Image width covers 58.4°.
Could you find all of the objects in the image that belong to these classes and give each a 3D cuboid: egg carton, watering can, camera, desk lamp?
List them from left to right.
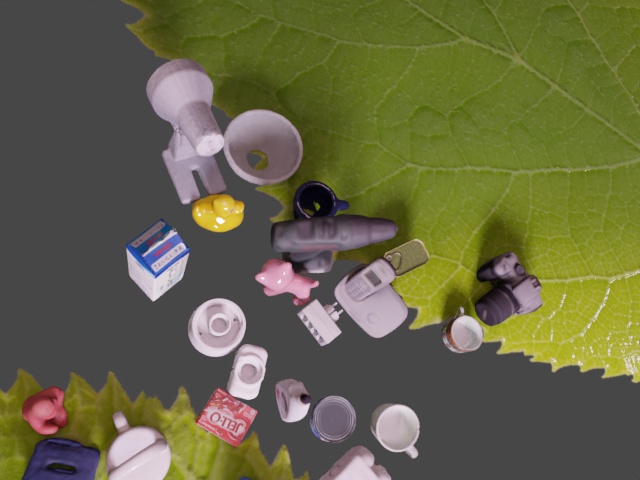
[{"bbox_3d":[-0.284,0.356,0.916,0.173,0.193,0.101,40,67,-2],"label":"watering can"},{"bbox_3d":[-0.242,-0.205,1.092,0.118,0.213,0.203,-21,81,-22],"label":"desk lamp"},{"bbox_3d":[0.055,0.461,1.056,0.150,0.069,0.107,-40,88,-23],"label":"egg carton"},{"bbox_3d":[0.402,0.114,1.253,0.137,0.100,0.143,-30,84,-23],"label":"camera"}]

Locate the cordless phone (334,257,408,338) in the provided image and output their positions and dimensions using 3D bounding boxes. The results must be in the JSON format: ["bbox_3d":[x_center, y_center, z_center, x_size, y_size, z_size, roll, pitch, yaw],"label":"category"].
[{"bbox_3d":[0.118,0.108,1.121,0.147,0.184,0.094,46,67,1],"label":"cordless phone"}]

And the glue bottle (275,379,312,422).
[{"bbox_3d":[-0.042,0.285,1.024,0.037,0.173,0.078,-12,77,-20],"label":"glue bottle"}]

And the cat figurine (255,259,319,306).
[{"bbox_3d":[-0.064,0.075,1.112,0.128,0.117,0.067,17,69,-12],"label":"cat figurine"}]

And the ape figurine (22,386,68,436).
[{"bbox_3d":[-0.453,0.279,0.943,0.076,0.092,0.078,24,68,-8],"label":"ape figurine"}]

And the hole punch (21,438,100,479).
[{"bbox_3d":[-0.419,0.375,0.924,0.109,0.091,0.101,15,70,-12],"label":"hole punch"}]

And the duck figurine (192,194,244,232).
[{"bbox_3d":[-0.198,-0.063,1.131,0.105,0.086,0.077,4,72,-16],"label":"duck figurine"}]

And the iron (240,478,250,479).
[{"bbox_3d":[-0.040,0.510,0.973,0.258,0.141,0.119,30,67,-6],"label":"iron"}]

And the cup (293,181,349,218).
[{"bbox_3d":[-0.006,-0.064,1.186,0.118,0.094,0.091,2,73,-16],"label":"cup"}]

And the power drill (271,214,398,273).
[{"bbox_3d":[0.010,0.004,1.108,0.230,0.208,0.075,-2,74,-17],"label":"power drill"}]

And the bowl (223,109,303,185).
[{"bbox_3d":[-0.123,-0.183,1.197,0.168,0.074,0.167,5,72,-16],"label":"bowl"}]
